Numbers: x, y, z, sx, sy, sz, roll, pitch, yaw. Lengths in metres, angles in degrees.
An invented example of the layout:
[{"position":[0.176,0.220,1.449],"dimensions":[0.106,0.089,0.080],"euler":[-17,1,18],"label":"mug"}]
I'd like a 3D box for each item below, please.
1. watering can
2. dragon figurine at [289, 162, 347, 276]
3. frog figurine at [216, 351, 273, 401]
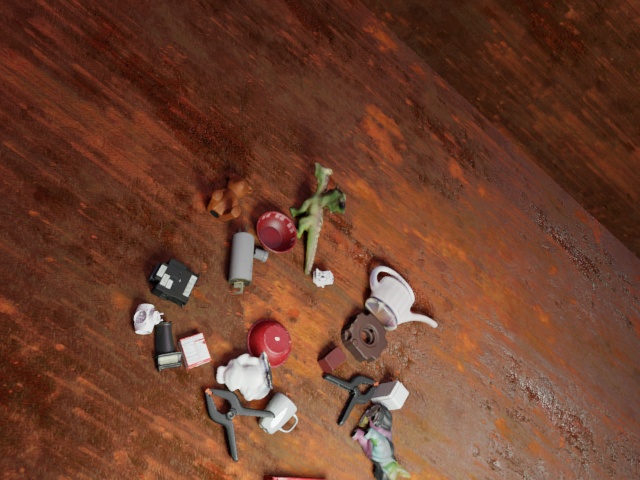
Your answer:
[{"position":[0.303,0.258,1.969],"dimensions":[0.347,0.102,0.228],"euler":[48,50,-3],"label":"watering can"},{"position":[0.006,-0.094,1.876],"dimensions":[0.122,0.239,0.418],"euler":[13,57,-35],"label":"dragon figurine"},{"position":[-0.226,0.414,1.549],"dimensions":[0.159,0.121,0.139],"euler":[-13,78,-1],"label":"frog figurine"}]
